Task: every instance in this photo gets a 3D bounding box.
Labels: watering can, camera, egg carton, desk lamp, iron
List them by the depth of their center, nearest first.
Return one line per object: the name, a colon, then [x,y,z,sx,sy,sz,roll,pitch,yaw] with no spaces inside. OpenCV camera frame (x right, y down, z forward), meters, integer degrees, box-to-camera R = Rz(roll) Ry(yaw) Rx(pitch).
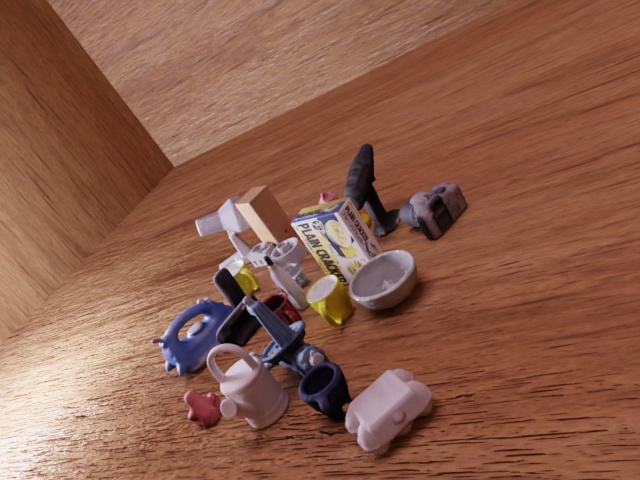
egg carton: [0.117,0.292,0.979,0.150,0.069,0.107,-39,24,-11]
watering can: [-0.154,0.292,1.171,0.101,0.194,0.172,-34,24,2]
camera: [0.272,-0.085,1.450,0.143,0.101,0.136,-45,26,-22]
iron: [-0.334,0.240,1.562,0.118,0.142,0.259,-3,38,49]
desk lamp: [-0.301,-0.017,1.912,0.203,0.214,0.117,-35,24,-2]

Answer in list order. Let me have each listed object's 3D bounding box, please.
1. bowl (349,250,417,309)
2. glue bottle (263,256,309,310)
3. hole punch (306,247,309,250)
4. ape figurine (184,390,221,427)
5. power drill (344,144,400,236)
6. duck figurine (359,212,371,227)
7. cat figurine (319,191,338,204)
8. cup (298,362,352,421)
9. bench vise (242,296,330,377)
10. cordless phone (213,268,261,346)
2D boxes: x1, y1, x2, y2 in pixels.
bowl: [0.152,0.102,1.285,0.167,0.075,0.167,-28,25,14]
glue bottle: [-0.094,0.106,1.469,0.037,0.173,0.077,-46,27,-25]
hole punch: [0.015,0.006,1.619,0.108,0.091,0.101,-31,24,7]
ape figurine: [-0.270,0.373,1.291,0.078,0.092,0.076,-37,24,-6]
power drill: [0.141,-0.127,1.561,0.075,0.209,0.230,-17,29,34]
duck figurine: [0.093,-0.062,1.654,0.077,0.086,0.105,-8,35,45]
cat figurine: [0.021,-0.091,1.760,0.128,0.118,0.067,-46,27,-25]
cup: [0.022,0.297,1.060,0.091,0.095,0.117,-32,24,6]
bench vise: [-0.062,0.200,1.193,0.206,0.220,0.122,-9,34,43]
cordless phone: [-0.243,0.177,1.511,0.093,0.185,0.148,-6,36,47]
